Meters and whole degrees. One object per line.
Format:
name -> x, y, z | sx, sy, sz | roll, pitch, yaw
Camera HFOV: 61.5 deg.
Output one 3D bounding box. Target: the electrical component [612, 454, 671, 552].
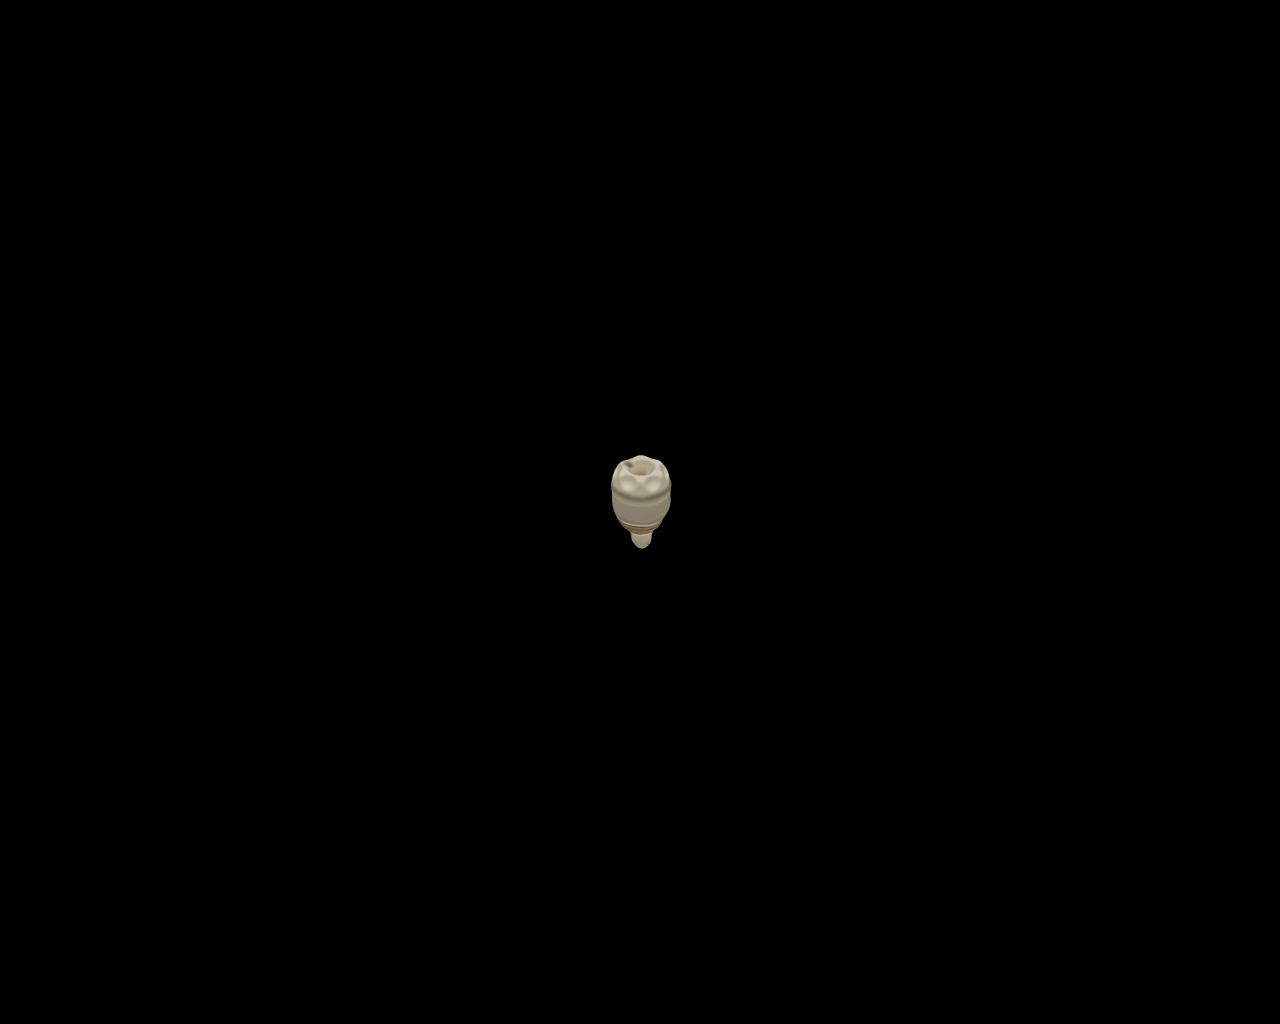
electrical component -> 0.001, -0.003, 0.650 | 0.035, 0.061, 0.035 | 0, 37, 0
